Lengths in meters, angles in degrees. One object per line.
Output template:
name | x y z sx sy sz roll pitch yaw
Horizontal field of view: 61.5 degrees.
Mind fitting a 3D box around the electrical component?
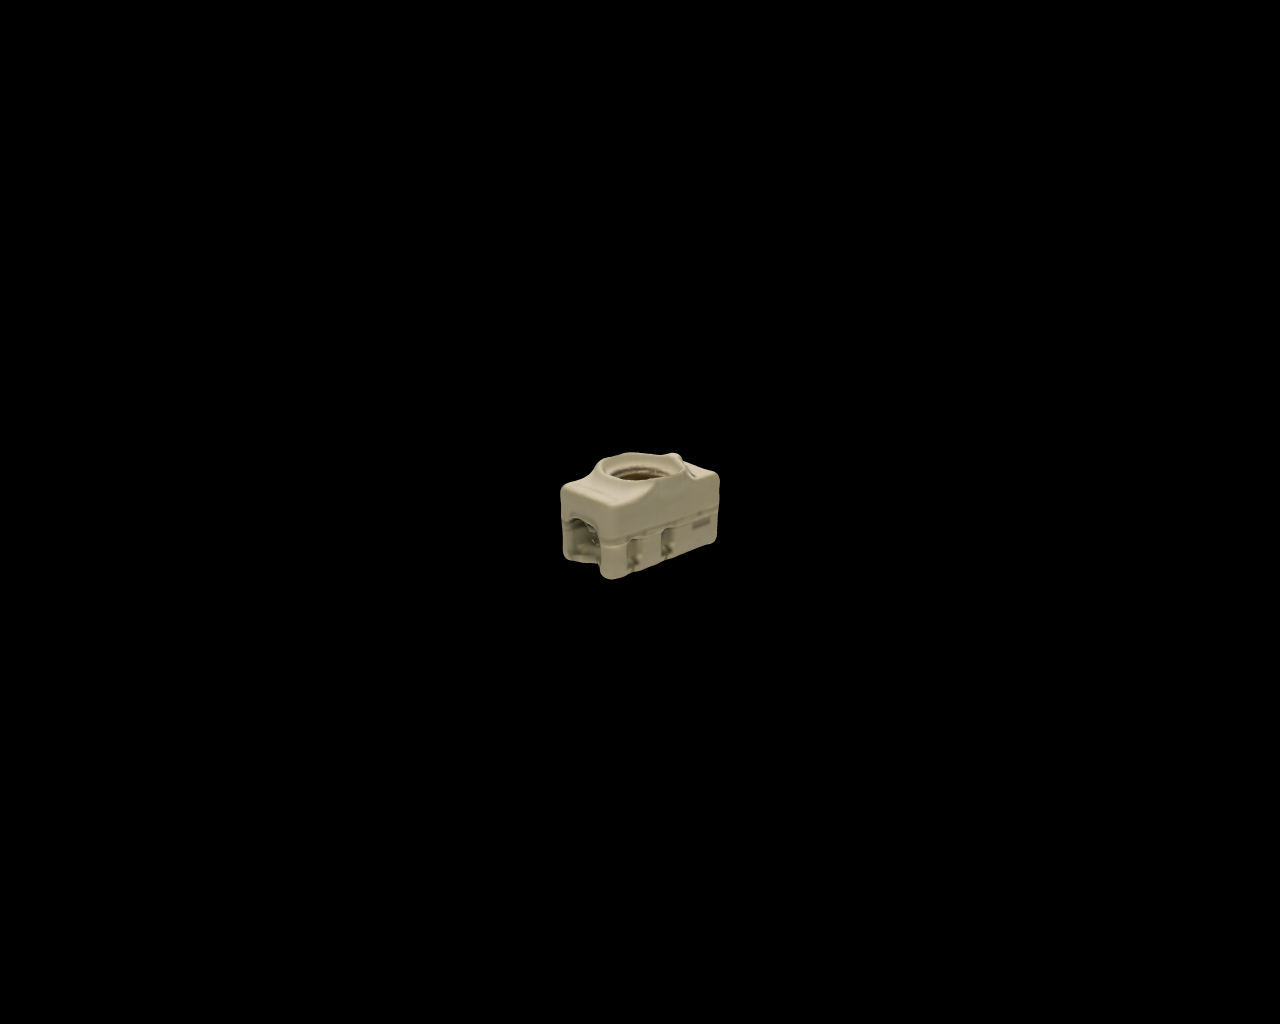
electrical component | 0.001 -0.003 0.650 0.090 0.055 0.050 -17 27 -38
